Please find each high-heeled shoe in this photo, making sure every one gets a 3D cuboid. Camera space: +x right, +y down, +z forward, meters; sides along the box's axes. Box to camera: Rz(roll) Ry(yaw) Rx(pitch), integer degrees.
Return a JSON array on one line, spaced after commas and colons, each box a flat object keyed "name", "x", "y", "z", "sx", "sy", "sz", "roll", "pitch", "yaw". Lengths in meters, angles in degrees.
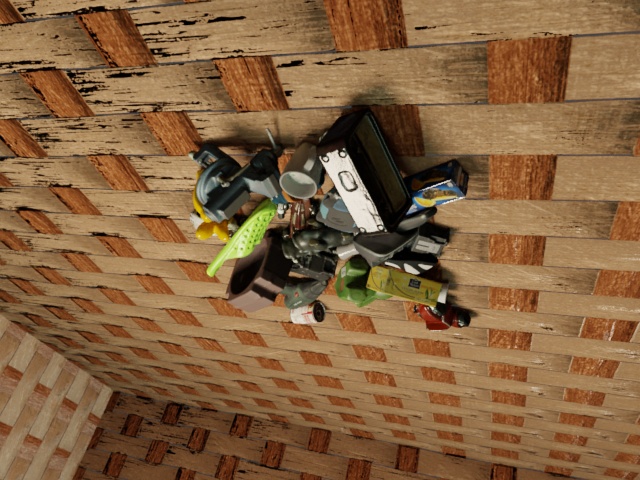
[{"name": "high-heeled shoe", "x": 0.186, "y": 0.012, "z": 1.320, "sx": 0.145, "sy": 0.086, "sz": 0.248, "roll": -8, "pitch": 146, "yaw": 31}]

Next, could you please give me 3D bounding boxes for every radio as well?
[{"name": "radio", "x": 0.091, "y": -0.126, "z": 1.054, "sx": 0.073, "sy": 0.131, "sz": 0.229, "roll": -10, "pitch": 121, "yaw": 40}]

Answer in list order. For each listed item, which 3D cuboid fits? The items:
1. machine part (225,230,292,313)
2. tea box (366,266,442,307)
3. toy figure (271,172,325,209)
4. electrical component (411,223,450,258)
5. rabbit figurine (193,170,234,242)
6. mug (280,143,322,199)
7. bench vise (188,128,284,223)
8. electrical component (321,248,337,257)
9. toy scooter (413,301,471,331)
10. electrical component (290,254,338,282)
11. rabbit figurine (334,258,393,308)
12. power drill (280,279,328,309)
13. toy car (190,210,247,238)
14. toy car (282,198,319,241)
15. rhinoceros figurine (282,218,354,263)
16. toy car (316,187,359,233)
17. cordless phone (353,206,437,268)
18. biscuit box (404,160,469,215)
[{"name": "machine part", "x": -0.164, "y": 0.089, "z": 1.480, "sx": 0.087, "sy": 0.201, "sz": 0.201, "roll": 30, "pitch": 145, "yaw": -25}, {"name": "tea box", "x": 0.222, "y": 0.120, "z": 1.416, "sx": 0.169, "sy": 0.068, "sz": 0.098, "roll": 15, "pitch": 179, "yaw": -24}, {"name": "toy figure", "x": -0.054, "y": -0.118, "z": 1.245, "sx": 0.057, "sy": 0.064, "sz": 0.154, "roll": 23, "pitch": 148, "yaw": -37}, {"name": "electrical component", "x": 0.246, "y": -0.007, "z": 1.293, "sx": 0.119, "sy": 0.048, "sz": 0.074, "roll": 16, "pitch": 147, "yaw": -1}, {"name": "rabbit figurine", "x": -0.248, "y": -0.075, "z": 1.343, "sx": 0.122, "sy": 0.162, "sz": 0.173, "roll": 4, "pitch": 165, "yaw": -3}, {"name": "mug", "x": -0.031, "y": -0.160, "z": 1.131, "sx": 0.081, "sy": 0.107, "sz": 0.109, "roll": 19, "pitch": 144, "yaw": -6}, {"name": "bench vise", "x": -0.199, "y": -0.156, "z": 1.183, "sx": 0.241, "sy": 0.223, "sz": 0.128, "roll": 36, "pitch": 178, "yaw": 32}, {"name": "electrical component", "x": 0.014, "y": 0.021, "z": 1.460, "sx": 0.094, "sy": 0.021, "sz": 0.063, "roll": 2, "pitch": 145, "yaw": 34}, {"name": "toy scooter", "x": 0.337, "y": 0.219, "z": 1.572, "sx": 0.183, "sy": 0.075, "sz": 0.135, "roll": 30, "pitch": 147, "yaw": -28}, {"name": "electrical component", "x": -0.025, "y": 0.071, "z": 1.493, "sx": 0.115, "sy": 0.058, "sz": 0.134, "roll": 20, "pitch": 165, "yaw": -12}, {"name": "rabbit figurine", "x": 0.136, "y": 0.139, "z": 1.506, "sx": 0.170, "sy": 0.121, "sz": 0.159, "roll": 8, "pitch": 154, "yaw": -15}, {"name": "power drill", "x": -0.101, "y": 0.135, "z": 1.646, "sx": 0.207, "sy": 0.086, "sz": 0.232, "roll": 16, "pitch": 151, "yaw": -13}, {"name": "toy car", "x": -0.260, "y": -0.036, "z": 1.468, "sx": 0.202, "sy": 0.056, "sz": 0.073, "roll": 13, "pitch": 147, "yaw": 5}, {"name": "toy car", "x": -0.051, "y": -0.043, "z": 1.369, "sx": 0.089, "sy": 0.053, "sz": 0.202, "roll": 16, "pitch": 149, "yaw": 6}, {"name": "rhinoceros figurine", "x": -0.003, "y": -0.004, "z": 1.332, "sx": 0.190, "sy": 0.073, "sz": 0.112, "roll": -17, "pitch": 159, "yaw": 3}, {"name": "toy car", "x": 0.056, "y": -0.087, "z": 1.203, "sx": 0.109, "sy": 0.103, "sz": 0.161, "roll": 17, "pitch": 158, "yaw": 5}, {"name": "cordless phone", "x": 0.173, "y": -0.015, "z": 1.192, "sx": 0.088, "sy": 0.146, "sz": 0.184, "roll": 59, "pitch": 152, "yaw": -1}, {"name": "biscuit box", "x": 0.213, "y": -0.103, "z": 1.148, "sx": 0.203, "sy": 0.063, "sz": 0.059, "roll": -18, "pitch": 132, "yaw": 42}]
